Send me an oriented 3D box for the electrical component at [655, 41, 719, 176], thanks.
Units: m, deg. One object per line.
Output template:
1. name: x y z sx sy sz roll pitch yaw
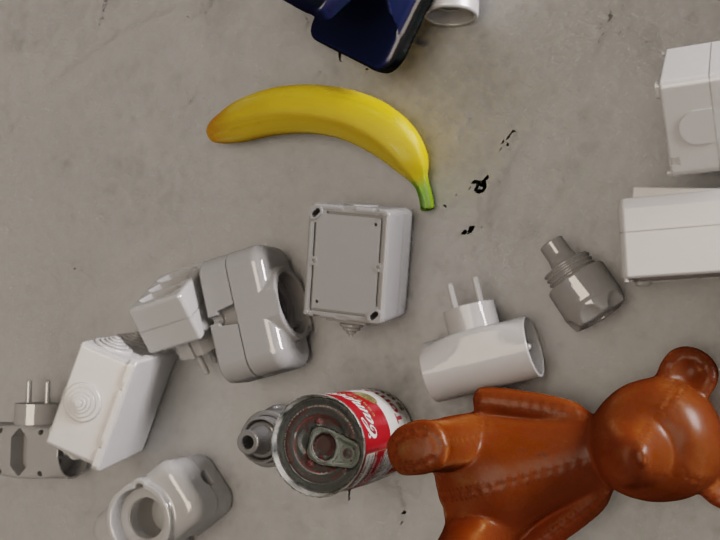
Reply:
1. electrical component: 0.224 -0.106 0.680 0.061 0.096 0.061 -6 114 22

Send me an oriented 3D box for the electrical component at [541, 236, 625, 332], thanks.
1. electrical component: 0.146 0.007 0.727 0.043 0.043 0.062 -36 73 16

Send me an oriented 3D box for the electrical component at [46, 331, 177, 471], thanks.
1. electrical component: -0.191 0.098 0.829 0.048 0.100 0.099 21 95 10

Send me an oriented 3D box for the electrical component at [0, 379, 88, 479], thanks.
1. electrical component: -0.266 0.130 0.886 0.077 0.043 0.079 -1 86 22

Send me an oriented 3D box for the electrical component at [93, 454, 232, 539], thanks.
1. electrical component: -0.155 0.188 0.828 0.095 0.059 0.053 -41 73 15

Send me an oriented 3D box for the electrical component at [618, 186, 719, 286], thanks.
1. electrical component: 0.218 -0.024 0.690 0.096 0.062 0.061 -4 85 22

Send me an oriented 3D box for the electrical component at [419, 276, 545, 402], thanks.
1. electrical component: 0.081 0.045 0.750 0.077 0.044 0.079 -17 80 20

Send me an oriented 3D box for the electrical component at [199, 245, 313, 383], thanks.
1. electrical component: -0.076 0.032 0.810 0.059 0.054 0.095 -17 80 20

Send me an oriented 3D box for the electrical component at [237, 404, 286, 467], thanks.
1. electrical component: -0.069 0.125 0.796 0.048 0.062 0.048 -2 86 22

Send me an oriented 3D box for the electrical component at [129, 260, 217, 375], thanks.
1. electrical component: -0.131 0.044 0.830 0.047 0.065 0.076 -17 109 20

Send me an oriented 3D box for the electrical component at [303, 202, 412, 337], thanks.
1. electrical component: 0.000 0.000 0.781 0.062 0.061 0.096 6 97 21

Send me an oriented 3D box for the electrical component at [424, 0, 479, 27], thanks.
1. electrical component: 0.066 -0.204 0.776 0.040 0.040 0.046 -1 81 22
